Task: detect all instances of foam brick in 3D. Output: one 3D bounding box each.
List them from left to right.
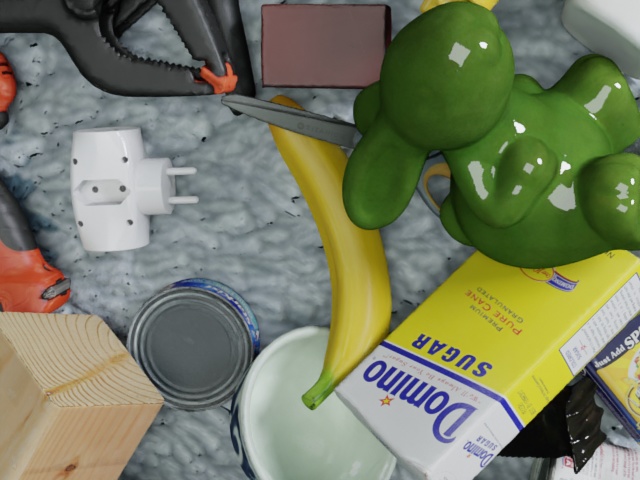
[{"bbox_3d":[0.004,-0.119,0.659,0.078,0.053,0.051,2,101,7],"label":"foam brick"}]

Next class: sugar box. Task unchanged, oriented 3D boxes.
[{"bbox_3d":[0.102,0.061,0.635,0.176,0.093,0.048,-42,133,-9],"label":"sugar box"}]

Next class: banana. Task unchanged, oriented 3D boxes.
[{"bbox_3d":[0.010,0.004,0.674,0.037,0.069,0.198,-16,80,47],"label":"banana"}]

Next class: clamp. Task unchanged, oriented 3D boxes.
[{"bbox_3d":[-0.146,-0.145,0.649,0.210,0.036,0.165,42,107,2],"label":"clamp"},{"bbox_3d":[-0.088,-0.171,0.669,0.120,0.039,0.171,10,100,1],"label":"clamp"}]

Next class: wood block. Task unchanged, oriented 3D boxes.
[{"bbox_3d":[-0.201,0.155,0.692,0.090,0.090,0.206,44,111,32],"label":"wood block"}]

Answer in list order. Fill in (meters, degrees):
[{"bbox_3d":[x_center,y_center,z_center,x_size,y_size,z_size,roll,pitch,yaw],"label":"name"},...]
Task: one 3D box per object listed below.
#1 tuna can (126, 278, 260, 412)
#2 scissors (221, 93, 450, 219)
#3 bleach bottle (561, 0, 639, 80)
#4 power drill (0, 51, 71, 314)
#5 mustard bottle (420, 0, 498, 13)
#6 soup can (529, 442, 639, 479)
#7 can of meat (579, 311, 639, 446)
[{"bbox_3d":[-0.084,0.069,0.715,0.086,0.033,0.086,1,101,7],"label":"tuna can"},{"bbox_3d":[0.049,-0.074,0.661,0.201,0.016,0.096,30,95,-13],"label":"scissors"},{"bbox_3d":[0.239,-0.212,0.599,0.068,0.102,0.251,38,97,8],"label":"bleach bottle"},{"bbox_3d":[-0.263,-0.017,0.708,0.184,0.057,0.187,-21,98,10],"label":"power drill"},{"bbox_3d":[0.123,-0.187,0.558,0.096,0.058,0.192,44,102,4],"label":"mustard bottle"},{"bbox_3d":[0.189,0.166,0.682,0.102,0.068,0.068,13,102,5],"label":"soup can"},{"bbox_3d":[0.212,0.067,0.667,0.102,0.057,0.084,-39,96,12],"label":"can of meat"}]
